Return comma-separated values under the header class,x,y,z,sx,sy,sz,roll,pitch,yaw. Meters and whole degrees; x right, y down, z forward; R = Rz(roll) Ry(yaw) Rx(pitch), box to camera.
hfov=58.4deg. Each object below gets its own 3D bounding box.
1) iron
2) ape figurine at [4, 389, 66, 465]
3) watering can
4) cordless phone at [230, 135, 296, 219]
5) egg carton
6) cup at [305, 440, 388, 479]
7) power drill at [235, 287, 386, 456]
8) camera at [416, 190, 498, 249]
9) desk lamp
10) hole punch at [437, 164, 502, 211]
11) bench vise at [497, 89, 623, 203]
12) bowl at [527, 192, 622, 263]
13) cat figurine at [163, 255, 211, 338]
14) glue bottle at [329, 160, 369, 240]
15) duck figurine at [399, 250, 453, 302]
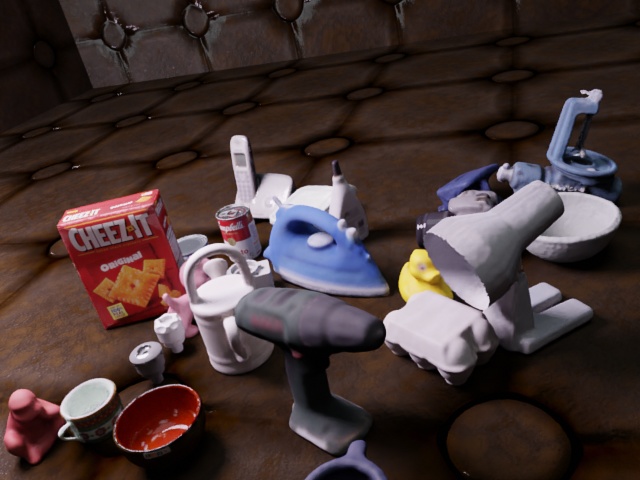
class,x,y,z,sx,sy,sz,roll,pitch,yaw
iron,0.009,0.004,0.995,0.257,0.142,0.119,15,39,41
ape figurine,-0.392,0.243,0.776,0.078,0.092,0.076,-24,30,-20
watering can,-0.142,0.090,0.845,0.101,0.194,0.172,-30,33,-28
cordless phone,-0.132,-0.140,1.266,0.147,0.185,0.094,5,33,29
egg carton,0.161,0.130,0.780,0.107,0.069,0.149,-32,34,-31
cup,0.032,0.267,0.557,0.091,0.095,0.118,-3,30,18
power drill,-0.003,0.145,0.672,0.228,0.209,0.076,15,39,41
camera,0.242,-0.034,1.010,0.136,0.101,0.143,-2,30,19
desk lamp,0.249,0.039,0.756,0.203,0.214,0.117,-23,30,-18
hole punch,0.290,-0.104,1.128,0.109,0.091,0.100,-29,32,-28
bench vise,0.428,-0.146,1.012,0.207,0.220,0.121,-14,28,-3
bowl,0.396,-0.011,0.933,0.167,0.075,0.167,-10,28,6
cat figurine,-0.217,0.081,0.971,0.067,0.118,0.128,8,34,33
glue bottle,0.045,-0.070,1.080,0.078,0.173,0.037,-30,33,-29
duck figurine,0.162,0.053,0.900,0.078,0.086,0.104,-22,30,-17
